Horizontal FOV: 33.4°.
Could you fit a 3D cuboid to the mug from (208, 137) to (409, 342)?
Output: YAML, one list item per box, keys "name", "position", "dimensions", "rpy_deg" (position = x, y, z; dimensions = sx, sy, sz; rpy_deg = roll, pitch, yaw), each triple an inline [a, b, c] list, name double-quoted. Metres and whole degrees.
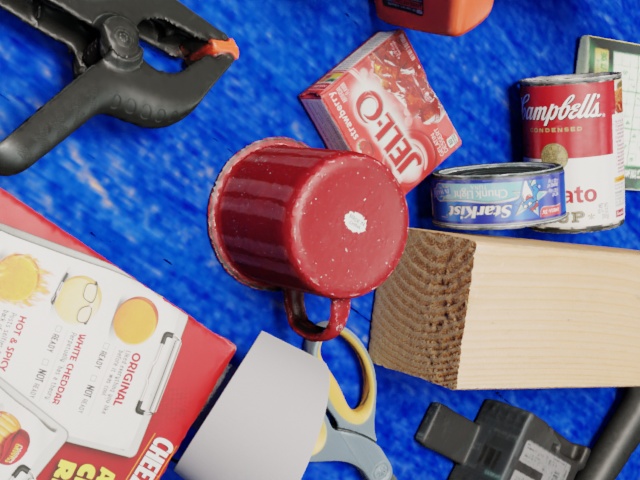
- name: "mug"
  position: [-0.004, 0.001, 0.607]
  dimensions: [0.093, 0.082, 0.117]
  rpy_deg: [-5, 99, -33]

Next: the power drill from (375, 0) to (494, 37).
- name: "power drill"
  position: [0.140, -0.160, 0.632]
  dimensions: [0.187, 0.185, 0.057]
  rpy_deg: [-12, 111, -24]

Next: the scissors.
- name: "scissors"
  position: [0.018, 0.149, 0.680]
  dimensions: [0.096, 0.016, 0.202]
  rpy_deg: [-26, 109, -26]

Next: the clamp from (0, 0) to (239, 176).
- name: "clamp"
  position: [-0.115, -0.102, 0.532]
  dimensions: [0.171, 0.039, 0.120]
  rpy_deg: [-21, 94, -51]

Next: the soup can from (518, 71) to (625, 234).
- name: "soup can"
  position: [0.171, -0.060, 0.723]
  dimensions: [0.068, 0.069, 0.102]
  rpy_deg: [-11, 102, -32]

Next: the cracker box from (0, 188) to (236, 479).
- name: "cracker box"
  position: [-0.171, 0.064, 0.512]
  dimensions: [0.213, 0.072, 0.164]
  rpy_deg: [38, 76, -32]

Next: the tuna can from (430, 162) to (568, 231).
- name: "tuna can"
  position: [0.113, -0.029, 0.678]
  dimensions: [0.085, 0.086, 0.034]
  rpy_deg: [-10, 100, -32]

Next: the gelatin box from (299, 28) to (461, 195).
- name: "gelatin box"
  position: [0.039, -0.073, 0.657]
  dimensions: [0.073, 0.030, 0.089]
  rpy_deg: [-41, 116, -22]

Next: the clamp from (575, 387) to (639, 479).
- name: "clamp"
  position: [0.273, 0.118, 0.832]
  dimensions: [0.164, 0.036, 0.210]
  rpy_deg: [15, 88, -34]

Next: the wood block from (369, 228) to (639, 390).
- name: "wood block"
  position: [0.143, 0.045, 0.706]
  dimensions: [0.205, 0.090, 0.091]
  rpy_deg: [4, 94, -34]
